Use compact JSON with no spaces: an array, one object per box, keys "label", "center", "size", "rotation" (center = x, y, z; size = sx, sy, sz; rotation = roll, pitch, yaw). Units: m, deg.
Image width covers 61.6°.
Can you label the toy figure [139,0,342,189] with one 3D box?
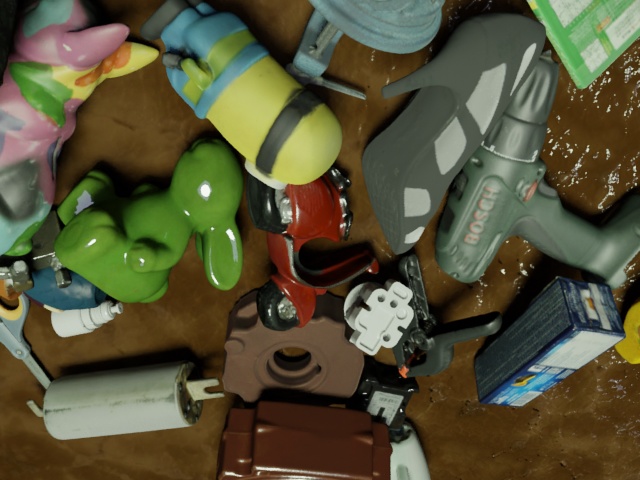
[{"label":"toy figure","center":[-0.060,-0.119,0.435],"size":[0.082,0.089,0.180],"rotation":[-44,100,-20]}]

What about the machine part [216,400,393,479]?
[{"label":"machine part","center":[-0.025,0.277,0.660],"size":[0.201,0.087,0.200],"rotation":[8,141,-9]}]

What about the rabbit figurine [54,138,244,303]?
[{"label":"rabbit figurine","center":[-0.137,-0.016,0.512],"size":[0.170,0.121,0.159],"rotation":[-37,119,1]}]

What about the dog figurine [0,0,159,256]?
[{"label":"dog figurine","center":[-0.235,-0.101,0.450],"size":[0.219,0.108,0.191],"rotation":[-24,92,5]}]

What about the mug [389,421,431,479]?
[{"label":"mug","center":[0.104,0.303,0.710],"size":[0.081,0.109,0.107],"rotation":[-7,107,9]}]

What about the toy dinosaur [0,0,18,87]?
[{"label":"toy dinosaur","center":[-0.271,-0.137,0.351],"size":[0.192,0.131,0.404],"rotation":[8,81,11]}]

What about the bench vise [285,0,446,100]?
[{"label":"bench vise","center":[0.038,-0.206,0.391],"size":[0.129,0.223,0.240],"rotation":[21,149,-19]}]

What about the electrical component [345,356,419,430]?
[{"label":"electrical component","center":[0.069,0.209,0.683],"size":[0.075,0.048,0.119],"rotation":[17,116,-11]}]

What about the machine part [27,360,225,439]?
[{"label":"machine part","center":[-0.231,0.191,0.639],"size":[0.243,0.079,0.079],"rotation":[-10,120,8]}]

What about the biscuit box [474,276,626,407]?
[{"label":"biscuit box","center":[0.239,0.120,0.589],"size":[0.059,0.063,0.202],"rotation":[9,143,-9]}]

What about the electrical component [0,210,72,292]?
[{"label":"electrical component","center":[-0.292,0.004,0.527],"size":[0.078,0.102,0.045],"rotation":[-12,154,-14]}]

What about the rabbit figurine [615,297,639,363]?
[{"label":"rabbit figurine","center":[0.437,0.074,0.598],"size":[0.173,0.122,0.162],"rotation":[-13,111,-10]}]

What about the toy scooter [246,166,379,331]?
[{"label":"toy scooter","center":[-0.001,-0.002,0.542],"size":[0.135,0.075,0.183],"rotation":[-10,110,-21]}]

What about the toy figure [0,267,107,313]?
[{"label":"toy figure","center":[-0.306,0.039,0.567],"size":[0.154,0.064,0.057],"rotation":[10,157,-2]}]

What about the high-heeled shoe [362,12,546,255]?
[{"label":"high-heeled shoe","center":[0.120,-0.086,0.498],"size":[0.145,0.086,0.248],"rotation":[-22,145,-9]}]

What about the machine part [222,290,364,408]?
[{"label":"machine part","center":[-0.032,0.137,0.634],"size":[0.179,0.056,0.179],"rotation":[-1,121,-2]}]

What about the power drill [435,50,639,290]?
[{"label":"power drill","center":[0.232,-0.041,0.526],"size":[0.207,0.086,0.231],"rotation":[17,120,-15]}]
